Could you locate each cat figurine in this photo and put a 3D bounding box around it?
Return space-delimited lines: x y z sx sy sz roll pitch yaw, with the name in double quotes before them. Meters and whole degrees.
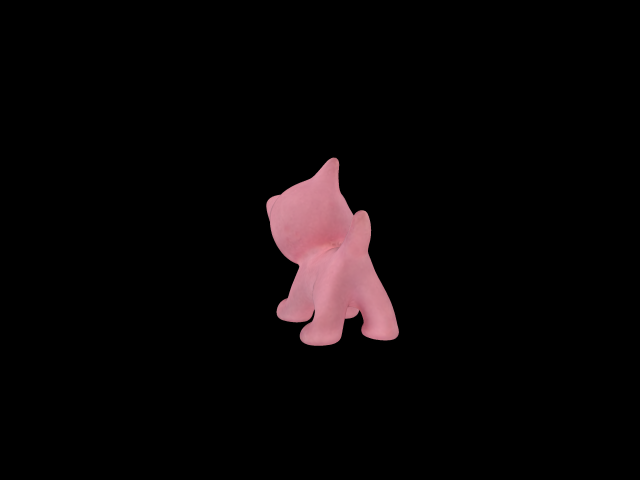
"cat figurine" 0.004 0.001 0.400 0.067 0.118 0.127 -3 7 -22
